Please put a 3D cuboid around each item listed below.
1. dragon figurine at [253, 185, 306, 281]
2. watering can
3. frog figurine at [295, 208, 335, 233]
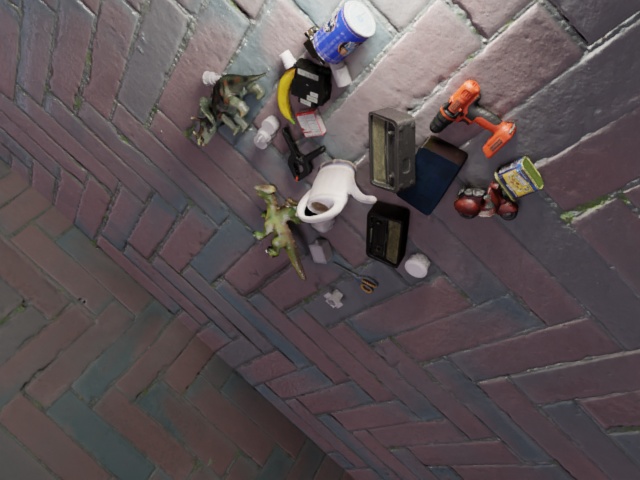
[{"bbox_3d":[-0.123,-0.046,1.992,0.410,0.124,0.239,49,133,-2],"label":"dragon figurine"},{"bbox_3d":[0.063,-0.160,1.644,0.345,0.229,0.102,-12,139,42],"label":"watering can"},{"bbox_3d":[0.006,-0.094,1.873,0.136,0.125,0.158,-14,155,37],"label":"frog figurine"}]
